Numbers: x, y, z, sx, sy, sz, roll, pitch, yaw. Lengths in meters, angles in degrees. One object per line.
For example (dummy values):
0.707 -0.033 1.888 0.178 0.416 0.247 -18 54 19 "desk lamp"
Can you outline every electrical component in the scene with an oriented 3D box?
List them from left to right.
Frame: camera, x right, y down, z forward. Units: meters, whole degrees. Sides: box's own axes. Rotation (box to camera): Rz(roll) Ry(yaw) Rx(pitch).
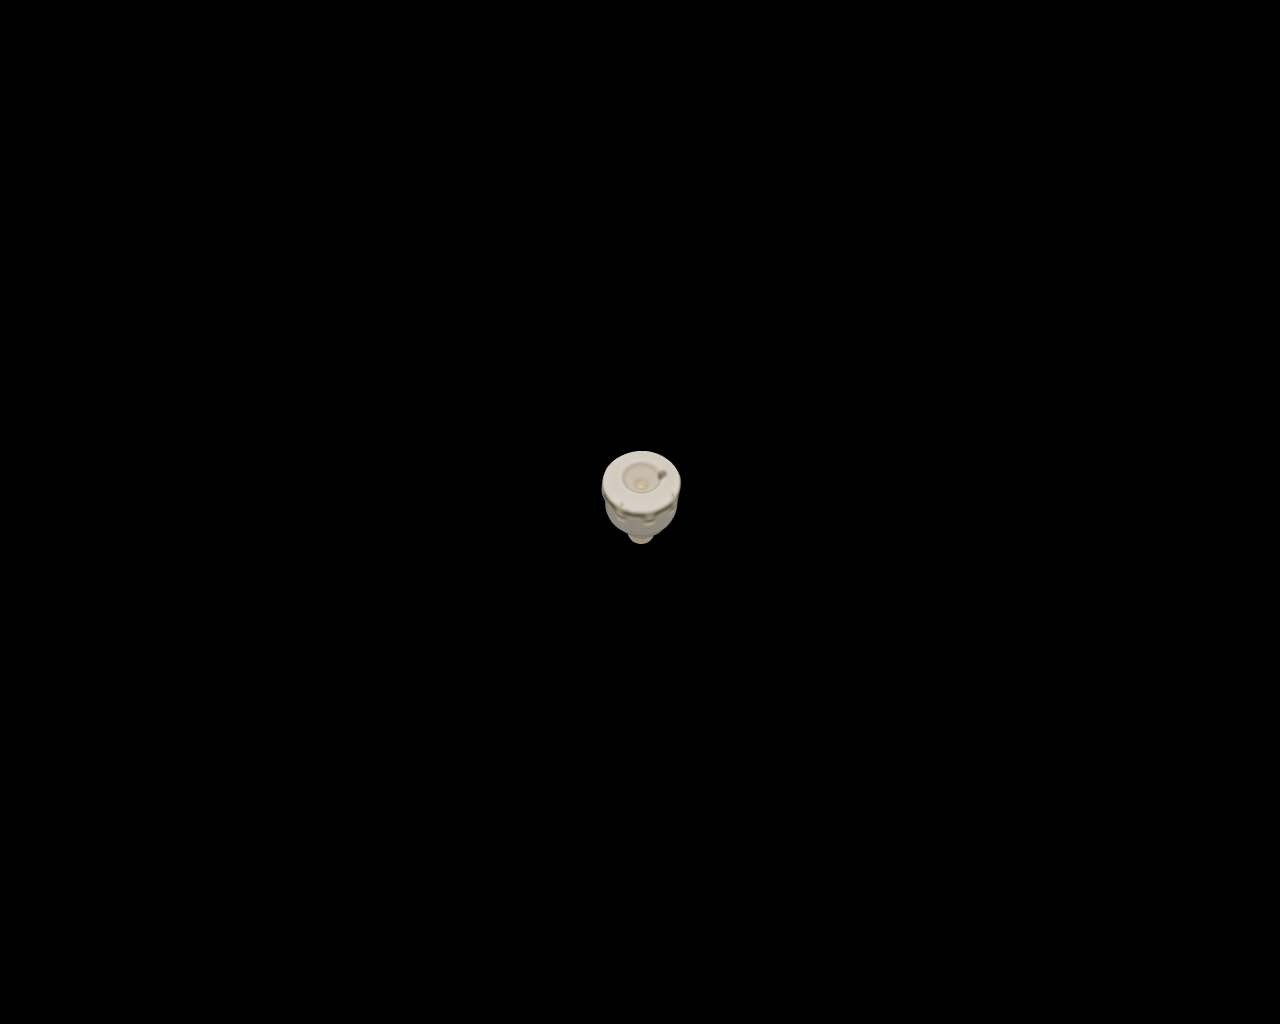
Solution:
0.001 -0.003 0.650 0.048 0.048 0.062 0 -36 0 "electrical component"
